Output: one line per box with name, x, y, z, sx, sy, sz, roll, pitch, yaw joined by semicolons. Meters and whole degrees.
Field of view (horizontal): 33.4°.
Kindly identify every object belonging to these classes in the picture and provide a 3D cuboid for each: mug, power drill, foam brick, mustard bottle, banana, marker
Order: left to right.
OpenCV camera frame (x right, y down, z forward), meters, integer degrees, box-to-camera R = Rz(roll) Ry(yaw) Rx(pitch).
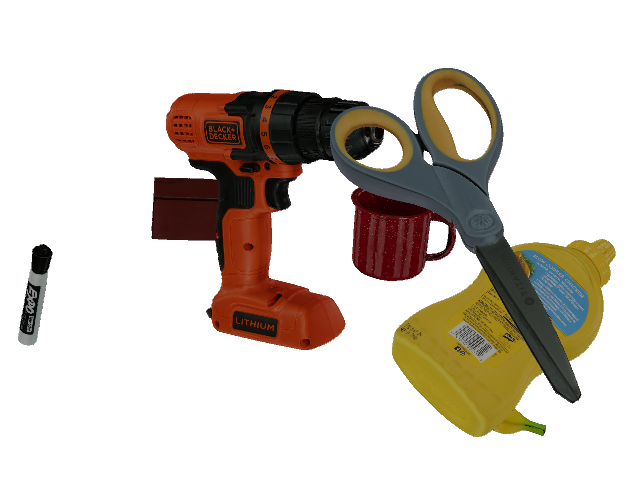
marker;-0.279;0.053;1.043;0.020;0.121;0.020;13;35;-10
foam brick;-0.144;-0.034;1.161;0.078;0.051;0.053;2;27;-8
power drill;-0.028;-0.018;0.782;0.185;0.188;0.057;8;21;38
mug;0.089;-0.007;1.164;0.117;0.081;0.093;6;27;5
banana;0.195;0.171;1.241;0.069;0.037;0.198;10;25;-15
mustard bottle;0.151;0.055;0.791;0.191;0.096;0.058;-34;-29;-24

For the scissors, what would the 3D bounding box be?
scissors;0.055;-0.008;0.498;0.096;0.201;0.016;-6;-40;4
